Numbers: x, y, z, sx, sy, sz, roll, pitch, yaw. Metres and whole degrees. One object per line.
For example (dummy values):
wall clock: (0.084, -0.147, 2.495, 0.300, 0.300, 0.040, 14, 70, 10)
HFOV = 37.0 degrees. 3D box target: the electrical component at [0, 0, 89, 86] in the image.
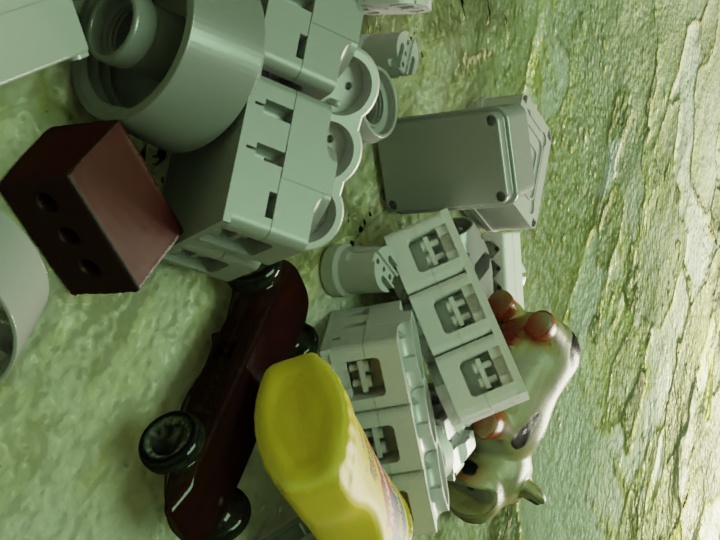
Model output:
electrical component: (-0.186, -0.113, 0.497, 0.096, 0.062, 0.061, -42, 122, -51)

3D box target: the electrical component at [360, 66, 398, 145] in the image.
electrical component: (-0.009, -0.119, 0.781, 0.058, 0.057, 0.078, 56, 44, -40)

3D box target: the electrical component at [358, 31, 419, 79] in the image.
electrical component: (0.017, -0.165, 0.837, 0.040, 0.046, 0.040, 6, 83, -57)

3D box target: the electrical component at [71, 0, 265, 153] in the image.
electrical component: (-0.111, -0.123, 0.580, 0.060, 0.108, 0.108, 15, 76, -51)

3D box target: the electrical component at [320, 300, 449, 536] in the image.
electrical component: (0.021, 0.108, 0.780, 0.089, 0.062, 0.150, -76, 155, -73)

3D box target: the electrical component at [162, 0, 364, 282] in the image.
electrical component: (-0.060, -0.095, 0.640, 0.060, 0.105, 0.186, 19, 70, -28)

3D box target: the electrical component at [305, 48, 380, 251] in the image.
electrical component: (-0.036, -0.088, 0.730, 0.052, 0.074, 0.138, 11, 102, -26)

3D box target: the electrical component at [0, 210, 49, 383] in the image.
electrical component: (-0.187, 0.010, 0.459, 0.099, 0.099, 0.064, 63, 34, -33)

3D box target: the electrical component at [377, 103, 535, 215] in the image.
electrical component: (0.076, -0.089, 0.863, 0.057, 0.113, 0.078, -26, 110, -58)

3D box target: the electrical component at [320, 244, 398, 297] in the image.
electrical component: (0.000, 0.000, 0.799, 0.040, 0.046, 0.040, 4, 85, -57)

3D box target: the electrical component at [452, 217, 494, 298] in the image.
electrical component: (0.079, 0.006, 0.927, 0.079, 0.043, 0.077, -47, 127, -48)

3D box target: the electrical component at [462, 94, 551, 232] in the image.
electrical component: (0.132, -0.099, 1.004, 0.078, 0.057, 0.113, 43, 53, -48)

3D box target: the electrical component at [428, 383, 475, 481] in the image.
electrical component: (0.056, 0.139, 0.870, 0.057, 0.058, 0.078, -35, 117, -57)

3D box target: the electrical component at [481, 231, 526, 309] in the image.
electrical component: (0.131, 0.006, 1.004, 0.076, 0.047, 0.083, -7, 94, -58)

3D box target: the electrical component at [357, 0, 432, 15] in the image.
electrical component: (0.020, -0.223, 0.815, 0.080, 0.080, 0.051, -10, 102, -58)

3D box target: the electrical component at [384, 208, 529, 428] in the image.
electrical component: (0.072, 0.040, 0.835, 0.089, 0.062, 0.150, 47, 20, -75)

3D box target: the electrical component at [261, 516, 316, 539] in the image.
electrical component: (-0.033, 0.209, 0.710, 0.081, 0.042, 0.063, 56, -7, 26)
